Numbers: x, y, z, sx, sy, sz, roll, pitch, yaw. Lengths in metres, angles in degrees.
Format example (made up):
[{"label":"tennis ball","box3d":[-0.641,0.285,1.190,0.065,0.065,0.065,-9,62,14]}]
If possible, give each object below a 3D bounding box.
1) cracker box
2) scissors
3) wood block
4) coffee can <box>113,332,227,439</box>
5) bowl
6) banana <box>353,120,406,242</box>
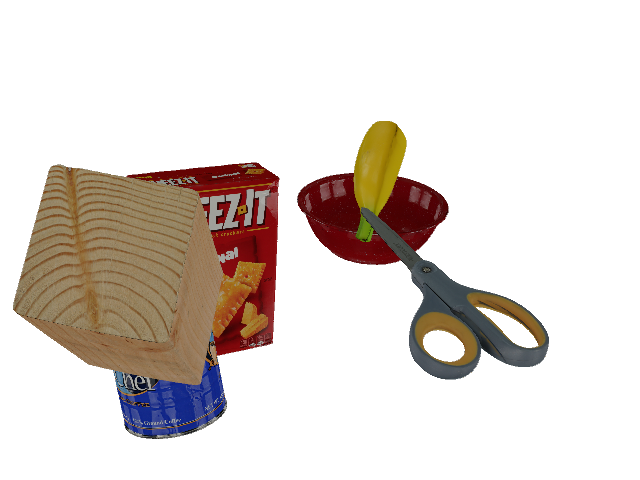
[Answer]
[{"label":"cracker box","box3d":[-0.133,0.028,1.218,0.163,0.214,0.072,-8,23,-28]},{"label":"scissors","box3d":[0.063,0.035,0.725,0.096,0.016,0.202,-25,41,-33]},{"label":"wood block","box3d":[-0.121,0.032,0.691,0.090,0.091,0.206,11,-14,2]},{"label":"coffee can","box3d":[-0.151,0.103,1.022,0.103,0.140,0.103,-8,18,2]},{"label":"bowl","box3d":[0.054,-0.018,1.146,0.162,0.055,0.162,3,26,-2]},{"label":"banana","box3d":[0.048,-0.067,0.902,0.037,0.070,0.197,24,24,-1]}]
